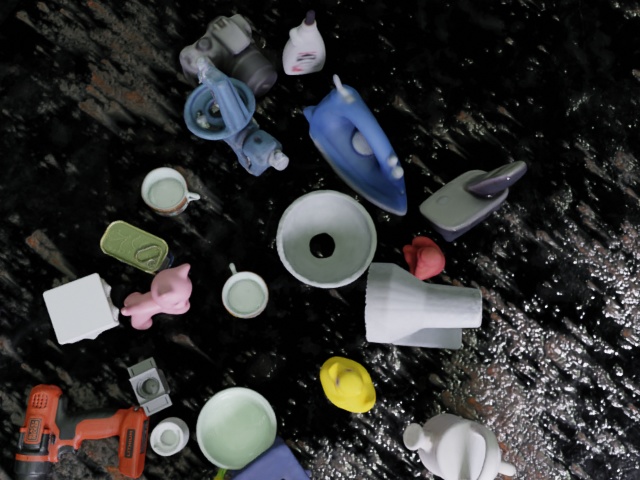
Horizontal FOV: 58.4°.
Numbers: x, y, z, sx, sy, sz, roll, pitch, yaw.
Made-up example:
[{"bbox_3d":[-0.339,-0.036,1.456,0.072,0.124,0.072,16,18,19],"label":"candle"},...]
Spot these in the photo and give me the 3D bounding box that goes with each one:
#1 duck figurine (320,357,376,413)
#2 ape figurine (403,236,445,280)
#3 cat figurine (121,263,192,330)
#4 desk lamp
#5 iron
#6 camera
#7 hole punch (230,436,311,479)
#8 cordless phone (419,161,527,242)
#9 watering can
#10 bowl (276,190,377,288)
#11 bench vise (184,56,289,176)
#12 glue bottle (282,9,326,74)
[{"bbox_3d":[0.049,0.235,0.925,0.104,0.086,0.077,45,78,5],"label":"duck figurine"},{"bbox_3d":[0.182,0.031,0.979,0.076,0.092,0.078,24,77,0],"label":"ape figurine"},{"bbox_3d":[-0.254,0.089,0.908,0.128,0.117,0.067,-25,82,-10],"label":"cat figurine"},{"bbox_3d":[0.155,0.108,0.898,0.203,0.213,0.118,5,78,-5],"label":"desk lamp"},{"bbox_3d":[0.084,-0.163,0.984,0.119,0.141,0.258,-36,84,-12],"label":"iron"},{"bbox_3d":[-0.153,-0.313,1.012,0.143,0.100,0.137,-43,85,-12],"label":"camera"},{"bbox_3d":[-0.073,0.370,0.881,0.109,0.091,0.101,-35,83,-12],"label":"hole punch"},{"bbox_3d":[0.258,-0.076,0.962,0.148,0.185,0.094,-37,84,-12],"label":"cordless phone"},{"bbox_3d":[0.212,0.324,0.868,0.173,0.194,0.101,-2,78,-6],"label":"watering can"},{"bbox_3d":[0.009,0.003,0.976,0.167,0.074,0.167,1,78,-6],"label":"bowl"},{"bbox_3d":[-0.131,-0.208,0.931,0.207,0.219,0.121,23,77,0],"label":"bench vise"},{"bbox_3d":[-0.024,-0.346,0.995,0.078,0.173,0.037,-13,79,-8],"label":"glue bottle"}]
